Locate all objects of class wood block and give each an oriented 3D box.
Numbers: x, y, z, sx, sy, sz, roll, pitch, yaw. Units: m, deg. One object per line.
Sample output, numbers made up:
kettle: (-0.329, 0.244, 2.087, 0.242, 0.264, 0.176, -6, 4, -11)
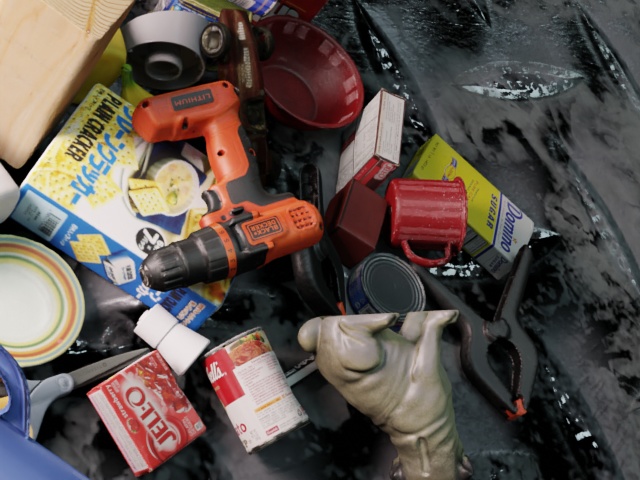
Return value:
wood block: (-0.258, -0.170, 0.981, 0.090, 0.206, 0.090, 36, 46, -11)

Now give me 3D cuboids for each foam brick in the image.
foam brick: (0.036, -0.018, 1.201, 0.051, 0.053, 0.078, 31, 48, -15)

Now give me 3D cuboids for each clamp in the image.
clamp: (-0.007, 0.001, 1.130, 0.120, 0.039, 0.171, -45, 120, -51)
clamp: (0.188, 0.104, 1.231, 0.164, 0.036, 0.210, -1, 68, -16)

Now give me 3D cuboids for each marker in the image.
marker: (-0.012, 0.131, 1.088, 0.120, 0.020, 0.020, -26, 78, -44)

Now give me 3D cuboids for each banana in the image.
banana: (-0.145, -0.143, 1.142, 0.197, 0.070, 0.037, -3, 47, -53)

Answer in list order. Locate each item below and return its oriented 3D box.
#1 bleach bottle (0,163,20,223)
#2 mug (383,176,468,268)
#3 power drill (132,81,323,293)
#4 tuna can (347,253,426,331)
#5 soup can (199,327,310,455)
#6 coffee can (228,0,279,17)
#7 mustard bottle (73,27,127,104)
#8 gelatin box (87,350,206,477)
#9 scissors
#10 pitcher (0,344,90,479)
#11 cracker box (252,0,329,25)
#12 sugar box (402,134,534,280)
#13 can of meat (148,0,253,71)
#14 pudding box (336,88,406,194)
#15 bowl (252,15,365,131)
bleach bottle: (-0.380, -0.111, 0.956, 0.102, 0.068, 0.251, -31, 79, -44)
mug: (0.119, -0.019, 1.220, 0.081, 0.093, 0.117, 2, 58, -8)
power drill: (-0.109, -0.051, 1.008, 0.184, 0.057, 0.188, -18, 73, -28)
tuna can: (0.073, 0.059, 1.189, 0.086, 0.034, 0.086, 19, 52, -25)
soup can: (-0.061, 0.142, 1.008, 0.068, 0.069, 0.102, -21, 78, -43)
coffee can: (-0.103, -0.316, 1.144, 0.140, 0.103, 0.102, 22, 50, -22)
mustard bottle: (-0.257, -0.244, 1.109, 0.058, 0.096, 0.192, 5, 58, -43)
gelatin box: (-0.154, 0.154, 0.953, 0.073, 0.030, 0.089, -32, 91, -45)
scissors: (-0.227, 0.145, 0.925, 0.201, 0.016, 0.096, -1, 64, -36)
pitcher: (-0.283, 0.159, 0.791, 0.242, 0.149, 0.145, 37, 35, -15)
cracker box: (-0.048, -0.345, 1.247, 0.164, 0.214, 0.072, 25, 51, -20)
sugar box: (0.184, -0.042, 1.329, 0.176, 0.048, 0.093, 39, 46, -7)
can of meat: (-0.136, -0.251, 1.211, 0.102, 0.084, 0.057, 22, 51, -22)
pudding box: (0.060, -0.109, 1.253, 0.039, 0.090, 0.113, 23, 50, -21)
bowl: (-0.028, -0.186, 1.265, 0.161, 0.055, 0.162, 19, 52, -25)
